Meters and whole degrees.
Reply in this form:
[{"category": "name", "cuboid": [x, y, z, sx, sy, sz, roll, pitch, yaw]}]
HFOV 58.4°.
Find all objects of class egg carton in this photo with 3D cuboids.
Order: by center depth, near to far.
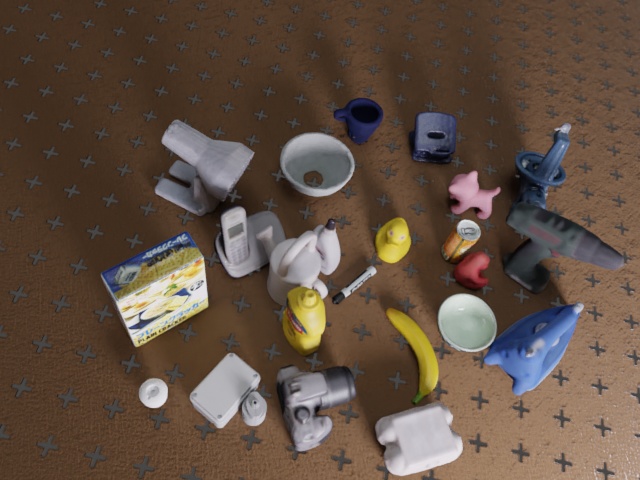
[{"category": "egg carton", "cuboid": [0.178, 0.359, 1.033, 0.150, 0.069, 0.107, -12, 63, -15]}]

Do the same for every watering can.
[{"category": "watering can", "cuboid": [-0.055, 0.044, 1.106, 0.172, 0.194, 0.101, 22, 59, 4]}]

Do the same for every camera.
[{"category": "camera", "cuboid": [0.000, 0.286, 1.029, 0.137, 0.101, 0.143, -12, 63, -15]}]

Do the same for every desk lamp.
[{"category": "desk lamp", "cuboid": [-0.241, -0.142, 1.173, 0.203, 0.213, 0.118, 25, 59, 6]}]

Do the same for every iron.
[{"category": "iron", "cuboid": [0.452, 0.185, 1.137, 0.259, 0.141, 0.118, -34, 70, -25]}]

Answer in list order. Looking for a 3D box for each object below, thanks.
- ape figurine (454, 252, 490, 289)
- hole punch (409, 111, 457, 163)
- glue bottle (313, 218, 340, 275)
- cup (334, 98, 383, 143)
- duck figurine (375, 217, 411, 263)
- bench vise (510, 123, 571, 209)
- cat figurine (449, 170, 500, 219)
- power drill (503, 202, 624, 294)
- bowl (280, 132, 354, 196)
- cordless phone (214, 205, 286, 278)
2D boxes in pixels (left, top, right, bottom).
[{"category": "ape figurine", "cuboid": [0.331, 0.057, 1.220, 0.076, 0.092, 0.078, 7, 59, -5]}, {"category": "hole punch", "cuboid": [0.278, -0.248, 1.390, 0.109, 0.091, 0.101, 3, 60, -7]}, {"category": "glue bottle", "cuboid": [0.011, 0.004, 1.152, 0.078, 0.173, 0.037, 37, 61, 13]}, {"category": "cup", "cuboid": [0.086, -0.278, 1.374, 0.118, 0.095, 0.091, -1, 60, -9]}, {"category": "duck figurine", "cuboid": [0.165, -0.013, 1.237, 0.077, 0.086, 0.104, 21, 59, 3]}, {"category": "bench vise", "cuboid": [0.513, -0.144, 1.292, 0.121, 0.220, 0.207, 1, 60, -8]}, {"category": "cat figurine", "cuboid": [0.346, -0.110, 1.305, 0.128, 0.118, 0.067, 7, 59, -5]}, {"category": "power drill", "cuboid": [0.479, 0.025, 1.194, 0.229, 0.208, 0.076, 36, 61, 12]}, {"category": "bowl", "cuboid": [-0.009, -0.159, 1.301, 0.167, 0.075, 0.167, 4, 60, -7]}, {"category": "cordless phone", "cuboid": [-0.137, -0.018, 1.134, 0.148, 0.185, 0.094, -31, 69, -24]}]
